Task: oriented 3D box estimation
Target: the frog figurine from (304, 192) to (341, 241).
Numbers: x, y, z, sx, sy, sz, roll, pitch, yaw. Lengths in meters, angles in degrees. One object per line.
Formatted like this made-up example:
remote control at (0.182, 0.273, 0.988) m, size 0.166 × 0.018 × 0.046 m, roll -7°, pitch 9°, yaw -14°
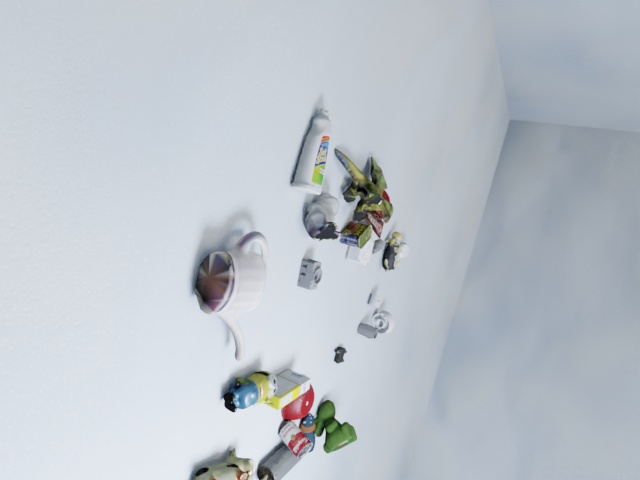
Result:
frog figurine at (0.005, -0.081, 1.616) m, size 0.135 × 0.121 × 0.163 m, roll 35°, pitch 35°, yaw -50°

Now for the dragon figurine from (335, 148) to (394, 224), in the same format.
dragon figurine at (0.172, -0.207, 1.845) m, size 0.403 × 0.121 × 0.248 m, roll 61°, pitch 28°, yaw -28°

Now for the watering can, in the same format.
watering can at (-0.213, 0.146, 1.282) m, size 0.224 × 0.104 × 0.347 m, roll 10°, pitch 92°, yaw -60°
